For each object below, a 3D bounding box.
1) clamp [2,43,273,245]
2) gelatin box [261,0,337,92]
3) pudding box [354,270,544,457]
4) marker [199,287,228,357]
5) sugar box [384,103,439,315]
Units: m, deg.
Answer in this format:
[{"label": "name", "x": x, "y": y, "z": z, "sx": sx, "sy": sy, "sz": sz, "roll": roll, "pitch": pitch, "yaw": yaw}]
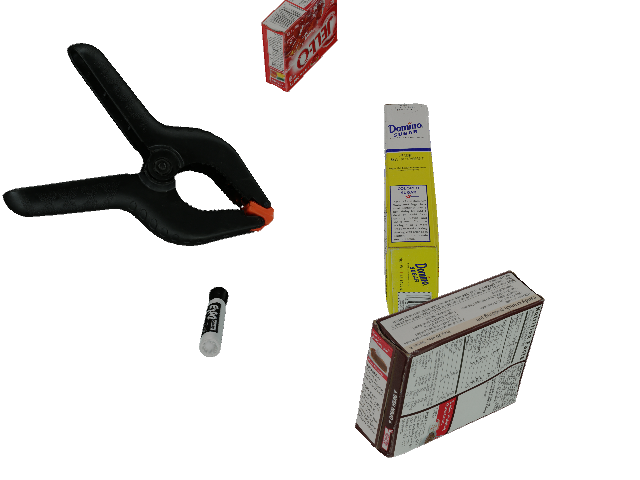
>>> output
[{"label": "clamp", "x": -0.110, "y": -0.056, "z": 0.701, "sx": 0.171, "sy": 0.120, "sz": 0.039, "roll": 15, "pitch": -7, "yaw": -19}, {"label": "gelatin box", "x": -0.017, "y": -0.195, "z": 0.999, "sx": 0.030, "sy": 0.089, "sz": 0.073, "roll": 27, "pitch": -33, "yaw": 21}, {"label": "pudding box", "x": 0.080, "y": 0.076, "z": 0.664, "sx": 0.113, "sy": 0.090, "sz": 0.039, "roll": -19, "pitch": 42, "yaw": -32}, {"label": "marker", "x": -0.097, "y": 0.073, "z": 0.985, "sx": 0.020, "sy": 0.020, "sz": 0.121, "roll": 0, "pitch": 20, "yaw": -1}, {"label": "sugar box", "x": 0.077, "y": -0.028, "z": 0.917, "sx": 0.048, "sy": 0.176, "sz": 0.093, "roll": 0, "pitch": -42, "yaw": 5}]
